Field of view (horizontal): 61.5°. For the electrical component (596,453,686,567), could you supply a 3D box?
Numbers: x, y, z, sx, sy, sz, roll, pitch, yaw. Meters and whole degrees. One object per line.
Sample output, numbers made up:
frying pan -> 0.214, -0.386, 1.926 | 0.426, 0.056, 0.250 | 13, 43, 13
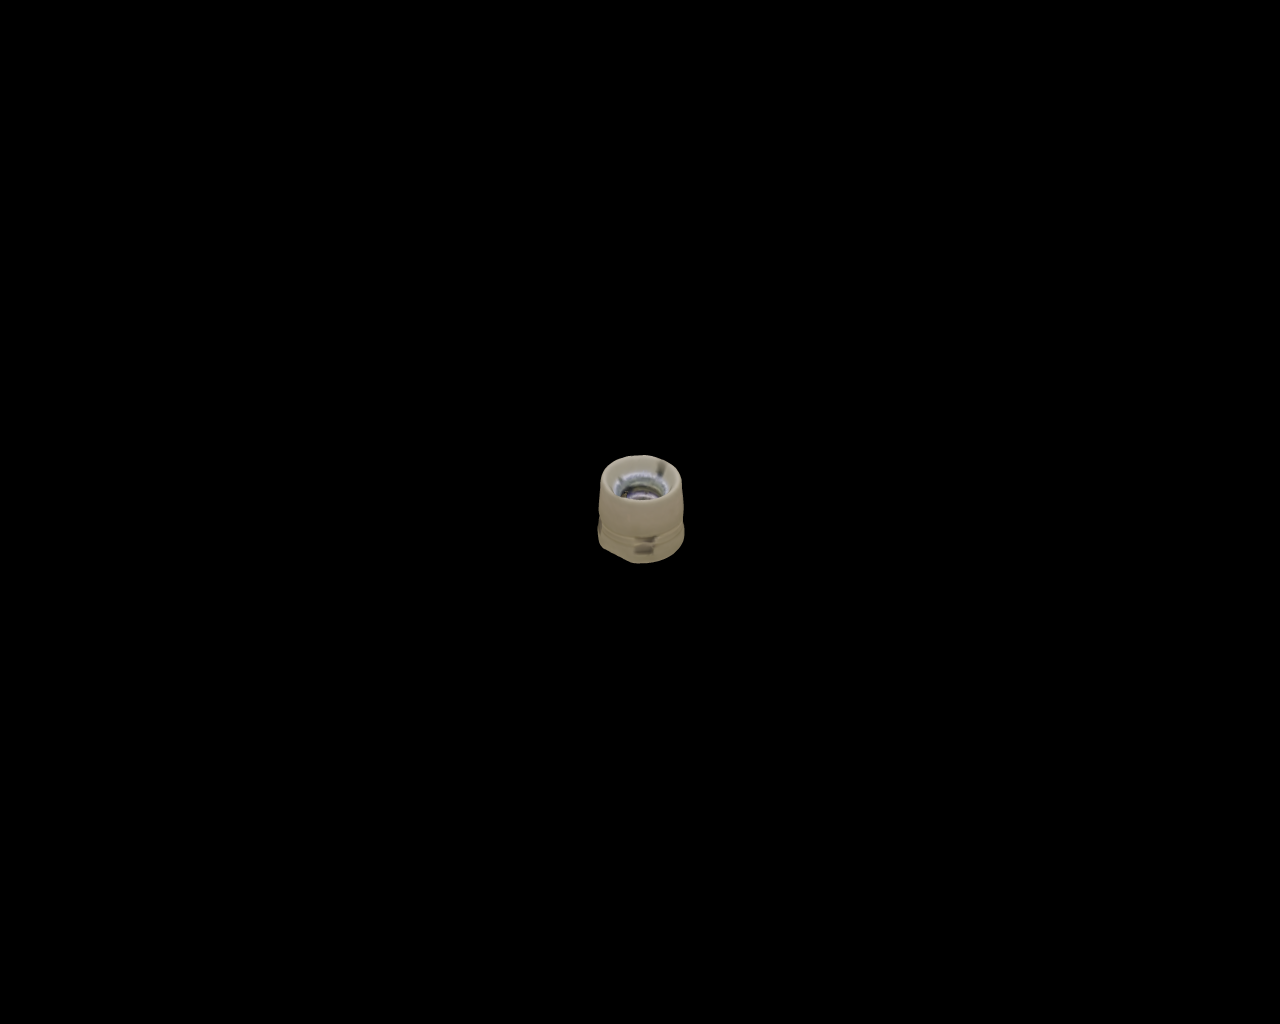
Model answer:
electrical component -> 0.001, -0.003, 0.650 | 0.055, 0.047, 0.055 | 0, 39, 0
